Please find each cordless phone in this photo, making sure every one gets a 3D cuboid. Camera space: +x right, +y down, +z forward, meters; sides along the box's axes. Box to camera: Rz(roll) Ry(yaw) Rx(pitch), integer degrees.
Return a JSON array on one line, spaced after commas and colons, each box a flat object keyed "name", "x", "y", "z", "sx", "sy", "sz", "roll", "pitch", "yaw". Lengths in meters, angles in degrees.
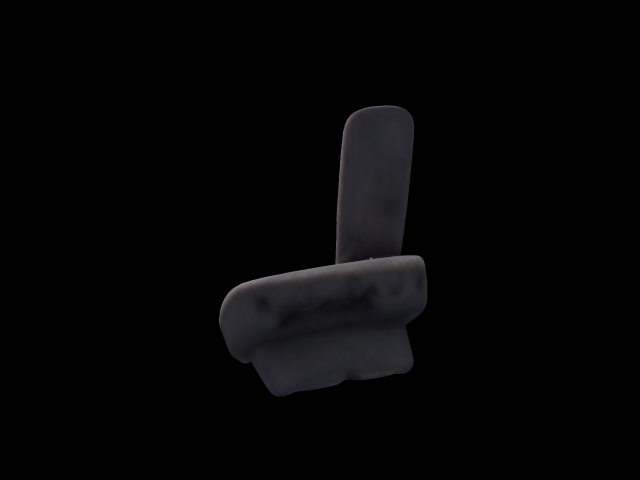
[{"name": "cordless phone", "x": 0.004, "y": 0.001, "z": 0.400, "sx": 0.148, "sy": 0.185, "sz": 0.093, "roll": -8, "pitch": 18, "yaw": -26}]
